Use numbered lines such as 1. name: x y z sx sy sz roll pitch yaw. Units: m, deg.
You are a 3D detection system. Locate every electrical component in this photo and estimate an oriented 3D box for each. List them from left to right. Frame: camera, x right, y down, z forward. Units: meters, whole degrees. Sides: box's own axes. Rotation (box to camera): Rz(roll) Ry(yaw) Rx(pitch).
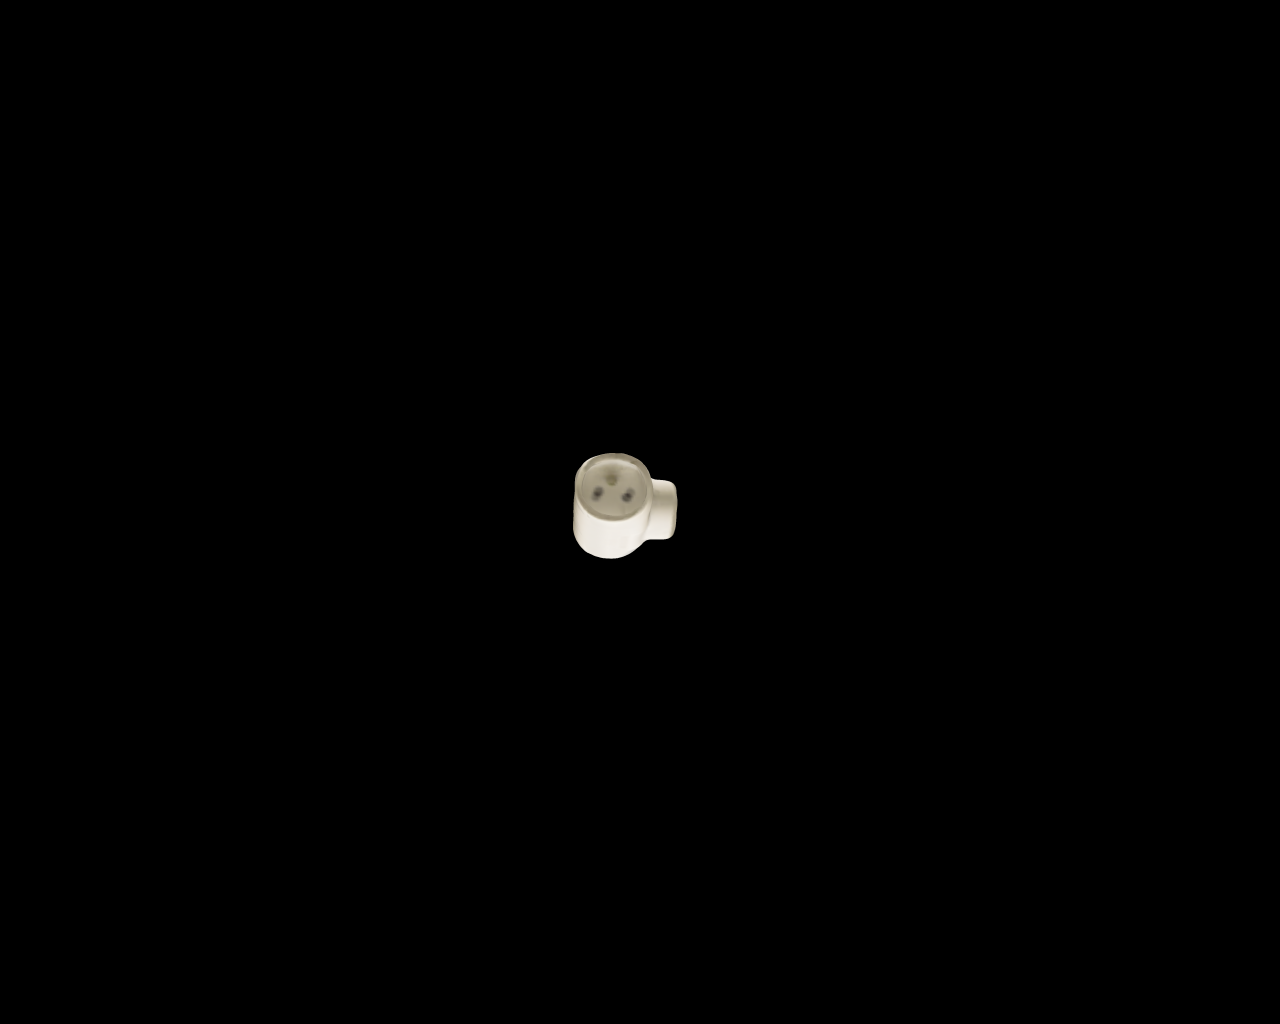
1. electrical component: 0.001 -0.003 0.650 0.079 0.043 0.077 1 -19 -3
